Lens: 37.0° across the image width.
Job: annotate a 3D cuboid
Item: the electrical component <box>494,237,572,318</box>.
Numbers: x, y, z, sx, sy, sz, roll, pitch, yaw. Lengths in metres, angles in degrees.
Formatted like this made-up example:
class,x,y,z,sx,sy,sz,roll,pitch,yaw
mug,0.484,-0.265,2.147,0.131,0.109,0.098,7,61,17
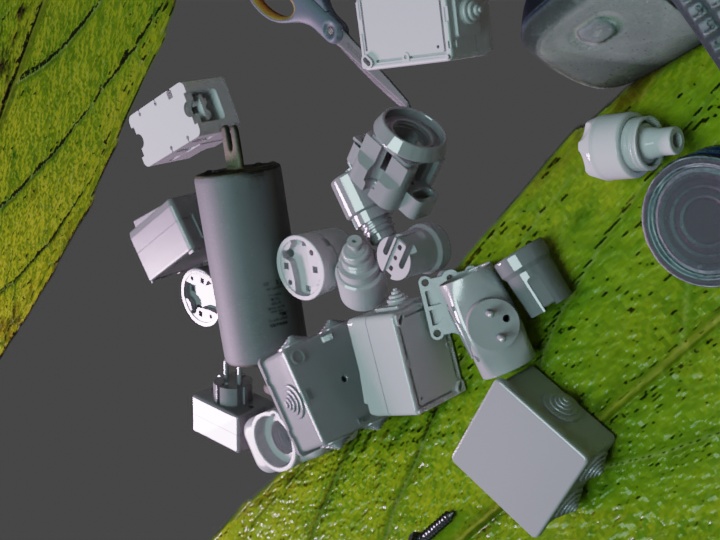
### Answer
class,x,y,z,sx,sy,sz,roll,pitch,yaw
electrical component,0.124,0.006,0.765,0.040,0.040,0.046,-36,84,43

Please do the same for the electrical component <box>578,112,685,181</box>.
class,x,y,z,sx,sy,sz,roll,pitch,yaw
electrical component,0.175,-0.080,0.684,0.062,0.043,0.043,0,103,49

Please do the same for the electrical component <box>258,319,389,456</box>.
class,x,y,z,sx,sy,sz,roll,pitch,yaw
electrical component,-0.023,0.094,0.889,0.048,0.100,0.099,-32,81,57

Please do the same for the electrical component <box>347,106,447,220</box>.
class,x,y,z,sx,sy,sz,roll,pitch,yaw
electrical component,0.031,-0.085,0.809,0.078,0.058,0.057,45,132,23

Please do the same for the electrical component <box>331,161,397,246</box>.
class,x,y,z,sx,sy,sz,roll,pitch,yaw
electrical component,0.008,-0.049,0.853,0.040,0.040,0.078,-30,83,44

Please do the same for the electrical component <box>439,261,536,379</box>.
class,x,y,z,sx,sy,sz,roll,pitch,yaw
electrical component,0.094,0.038,0.776,0.044,0.079,0.077,-26,92,1

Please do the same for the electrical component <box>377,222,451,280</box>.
class,x,y,z,sx,sy,sz,roll,pitch,yaw
electrical component,0.041,-0.014,0.830,0.040,0.046,0.040,16,114,41

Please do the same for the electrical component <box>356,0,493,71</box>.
class,x,y,z,sx,sy,sz,roll,pitch,yaw
electrical component,0.052,-0.178,0.756,0.096,0.061,0.061,3,105,42

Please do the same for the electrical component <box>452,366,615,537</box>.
class,x,y,z,sx,sy,sz,roll,pitch,yaw
electrical component,0.128,0.131,0.794,0.100,0.048,0.099,42,128,25

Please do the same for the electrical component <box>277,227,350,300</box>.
class,x,y,z,sx,sy,sz,roll,pitch,yaw
electrical component,-0.034,-0.007,0.901,0.055,0.047,0.055,15,113,39

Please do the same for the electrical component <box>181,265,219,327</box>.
class,x,y,z,sx,sy,sz,roll,pitch,yaw
electrical component,-0.130,0.020,0.998,0.055,0.047,0.055,15,113,39

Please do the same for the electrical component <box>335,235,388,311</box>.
class,x,y,z,sx,sy,sz,roll,pitch,yaw
electrical component,0.000,0.000,0.859,0.040,0.040,0.078,37,157,28

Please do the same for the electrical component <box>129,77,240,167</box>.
class,x,y,z,sx,sy,sz,roll,pitch,yaw
electrical component,-0.155,-0.133,0.966,0.089,0.056,0.050,-21,89,44

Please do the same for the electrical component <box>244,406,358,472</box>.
class,x,y,z,sx,sy,sz,roll,pitch,yaw
electrical component,-0.057,0.144,0.962,0.095,0.059,0.053,-28,84,44

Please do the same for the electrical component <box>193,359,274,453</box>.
class,x,y,z,sx,sy,sz,roll,pitch,yaw
electrical component,-0.121,0.122,1.023,0.066,0.047,0.076,18,115,38

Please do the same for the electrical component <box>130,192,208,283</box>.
class,x,y,z,sx,sy,sz,roll,pitch,yaw
electrical component,-0.161,-0.038,0.998,0.096,0.062,0.061,-32,81,44

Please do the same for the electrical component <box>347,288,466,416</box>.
class,x,y,z,sx,sy,sz,roll,pitch,yaw
electrical component,0.032,0.062,0.851,0.061,0.062,0.096,-9,97,44
